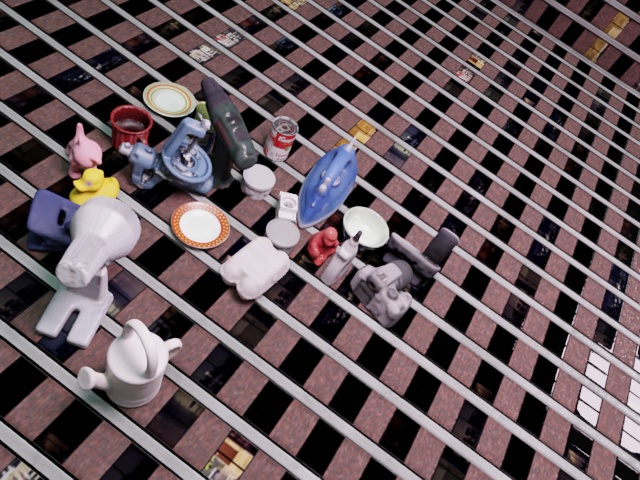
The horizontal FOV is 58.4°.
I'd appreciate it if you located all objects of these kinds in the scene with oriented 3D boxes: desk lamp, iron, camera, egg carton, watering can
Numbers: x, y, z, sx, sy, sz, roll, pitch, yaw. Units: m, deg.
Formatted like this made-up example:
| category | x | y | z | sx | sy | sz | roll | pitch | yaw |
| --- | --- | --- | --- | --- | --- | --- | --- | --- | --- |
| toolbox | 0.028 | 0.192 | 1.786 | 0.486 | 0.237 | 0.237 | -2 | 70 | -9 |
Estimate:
| category | x | y | z | sx | sy | sz | roll | pitch | yaw |
| --- | --- | --- | --- | --- | --- | --- | --- | --- | --- |
| desk lamp | -0.415 | 0.054 | 1.032 | 0.118 | 0.213 | 0.203 | 20 | 49 | -9 |
| iron | 0.024 | -0.149 | 1.431 | 0.118 | 0.141 | 0.258 | 30 | 49 | 0 |
| camera | 0.167 | 0.105 | 1.328 | 0.137 | 0.100 | 0.143 | -27 | 69 | -37 |
| egg carton | -0.139 | 0.062 | 1.245 | 0.107 | 0.069 | 0.150 | 40 | 49 | 8 |
| watering can | -0.316 | 0.209 | 0.971 | 0.101 | 0.194 | 0.173 | 37 | 49 | 6 |

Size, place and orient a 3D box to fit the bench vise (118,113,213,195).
| category | x | y | z | sx | sy | sz | roll | pitch | yaw |
| --- | --- | --- | --- | --- | --- | --- | --- | --- | --- |
| bench vise | -0.324 | -0.185 | 1.251 | 0.208 | 0.219 | 0.121 | -5 | 57 | -27 |

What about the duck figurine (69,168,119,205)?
| category | x | y | z | sx | sy | sz | roll | pitch | yaw |
| --- | --- | --- | --- | --- | --- | --- | --- | --- | --- |
| duck figurine | -0.479 | -0.118 | 1.219 | 0.105 | 0.086 | 0.077 | -25 | 68 | -36 |

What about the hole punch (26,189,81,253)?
| category | x | y | z | sx | sy | sz | roll | pitch | yaw |
| --- | --- | --- | --- | --- | --- | --- | --- | --- | --- |
| hole punch | -0.521 | -0.037 | 1.136 | 0.101 | 0.091 | 0.108 | 8 | 52 | -18 |

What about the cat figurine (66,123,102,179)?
| category | x | y | z | sx | sy | sz | roll | pitch | yaw |
| --- | --- | --- | --- | --- | --- | --- | --- | --- | --- |
| cat figurine | -0.512 | -0.195 | 1.242 | 0.067 | 0.117 | 0.127 | -7 | 58 | -28 |

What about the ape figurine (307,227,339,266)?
| category | x | y | z | sx | sy | sz | roll | pitch | yaw |
| --- | --- | --- | --- | --- | --- | --- | --- | --- | --- |
| ape figurine | 0.012 | 0.005 | 1.341 | 0.078 | 0.092 | 0.076 | -1 | 56 | -25 |

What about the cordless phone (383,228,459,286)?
| category | x | y | z | sx | sy | sz | roll | pitch | yaw |
| --- | --- | --- | --- | --- | --- | --- | --- | --- | --- |
| cordless phone | 0.246 | 0.010 | 1.380 | 0.147 | 0.185 | 0.094 | 35 | 49 | 5 |

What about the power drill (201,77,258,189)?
| category | x | y | z | sx | sy | sz | roll | pitch | yaw |
| --- | --- | --- | --- | --- | --- | --- | --- | --- | --- |
| power drill | -0.231 | -0.231 | 1.335 | 0.076 | 0.208 | 0.229 | -21 | 66 | -35 |

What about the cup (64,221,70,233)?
| category | x | y | z | sx | sy | sz | roll | pitch | yaw |
| --- | --- | --- | --- | --- | --- | --- | --- | --- | --- |
| cup | -0.447 | -0.009 | 1.145 | 0.118 | 0.095 | 0.091 | -5 | 57 | -27 |

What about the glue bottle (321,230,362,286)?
| category | x | y | z | sx | sy | sz | roll | pitch | yaw |
| --- | --- | --- | --- | --- | --- | --- | --- | --- | --- |
| glue bottle | 0.057 | 0.033 | 1.286 | 0.037 | 0.173 | 0.078 | 39 | 49 | 8 |
